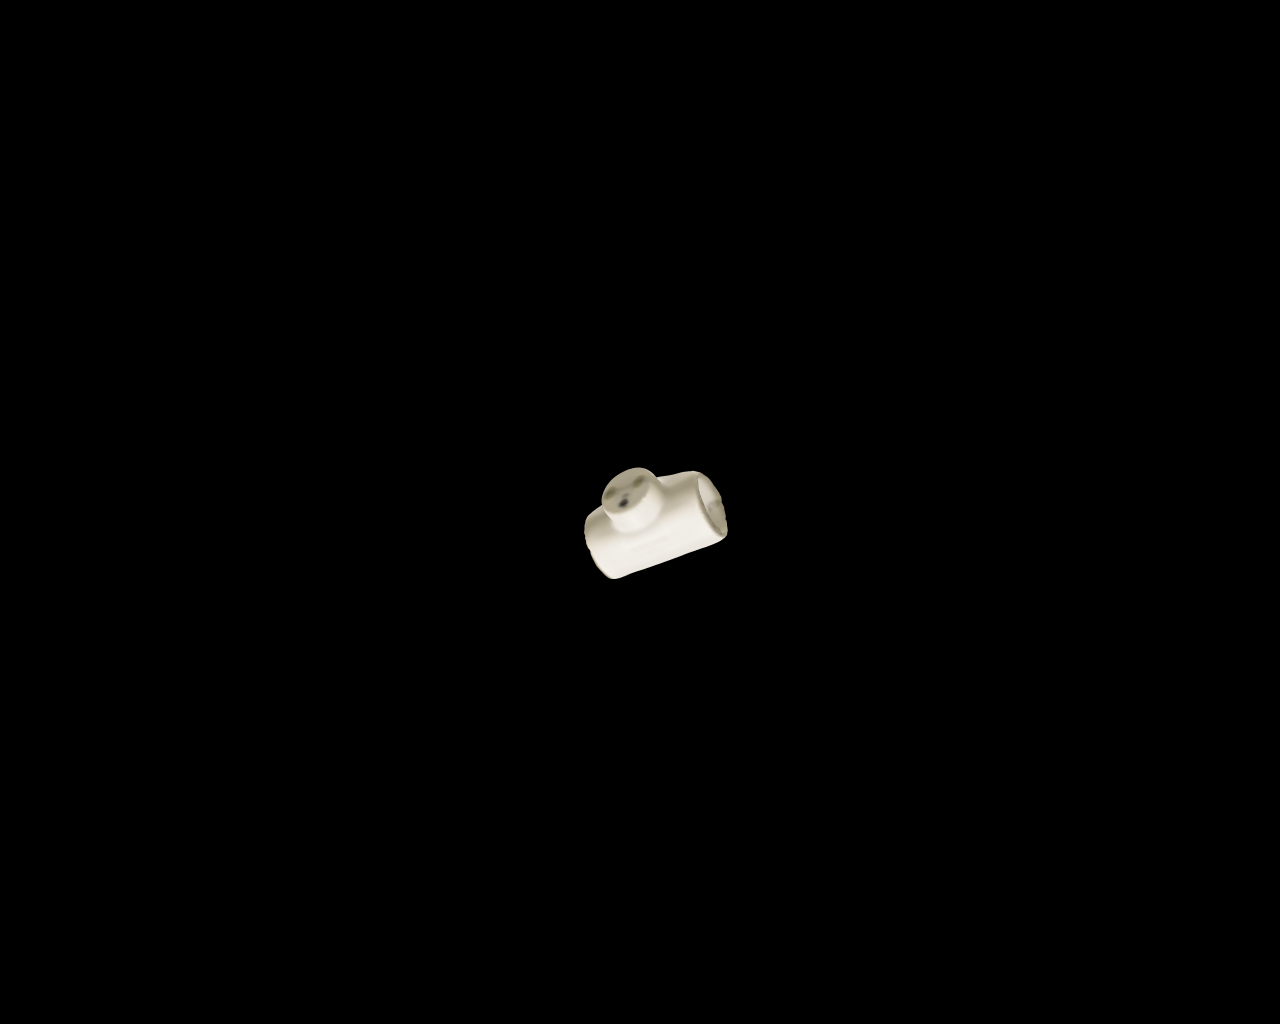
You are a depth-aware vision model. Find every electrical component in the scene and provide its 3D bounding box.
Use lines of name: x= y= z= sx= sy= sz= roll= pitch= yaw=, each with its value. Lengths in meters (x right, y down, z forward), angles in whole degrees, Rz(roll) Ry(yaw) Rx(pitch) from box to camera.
electrical component: x=0.001 y=-0.003 z=0.650 sx=0.077 sy=0.043 sz=0.079 roll=-22 pitch=-49 yaw=21
